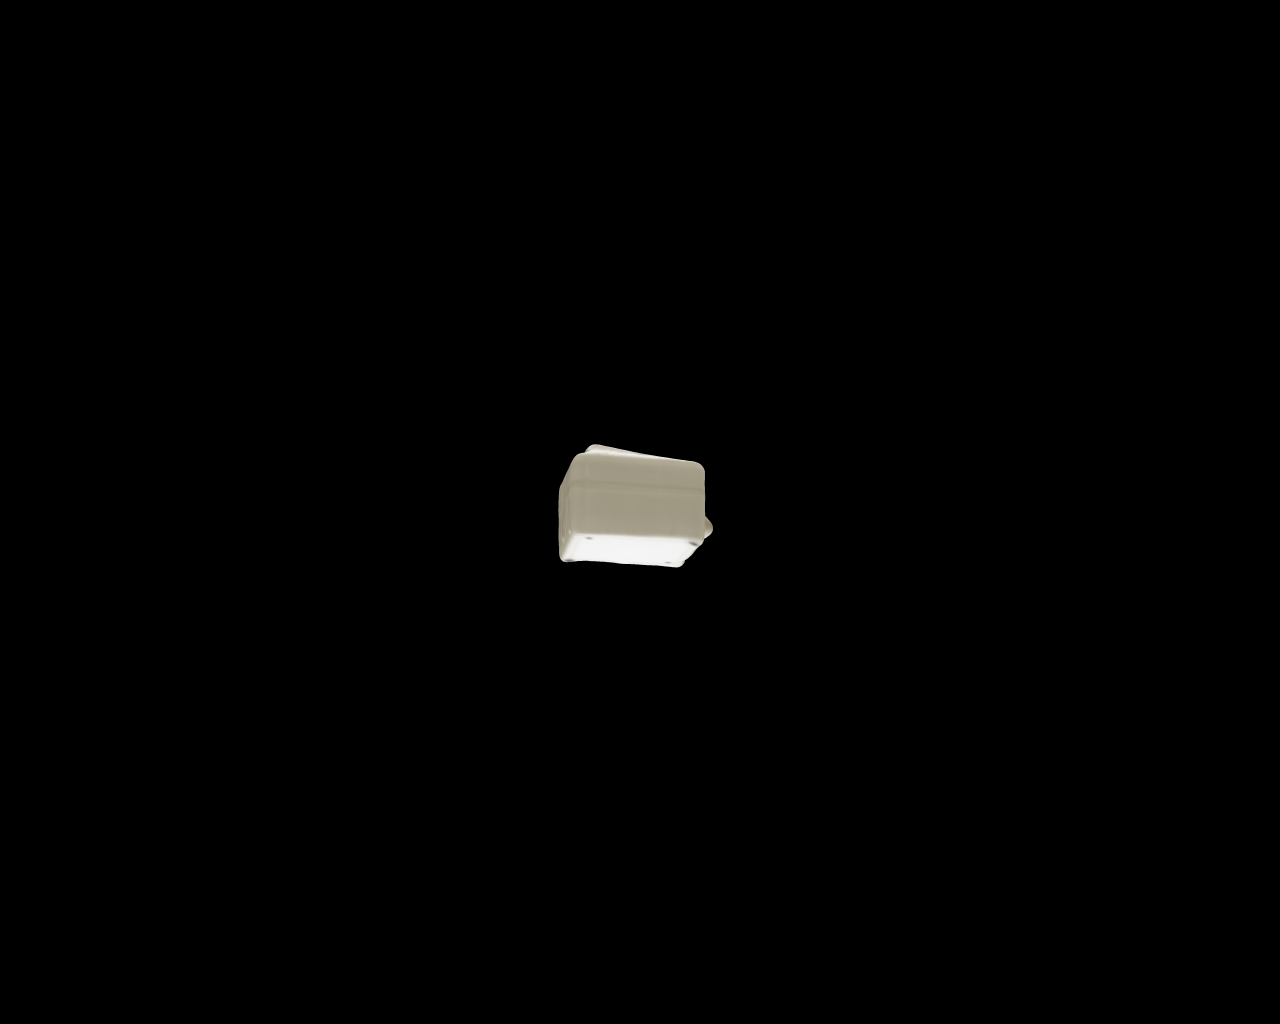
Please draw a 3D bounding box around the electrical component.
[{"bbox_3d":[0.001,-0.003,0.650,0.096,0.061,0.061,4,-19,-12],"label":"electrical component"}]
